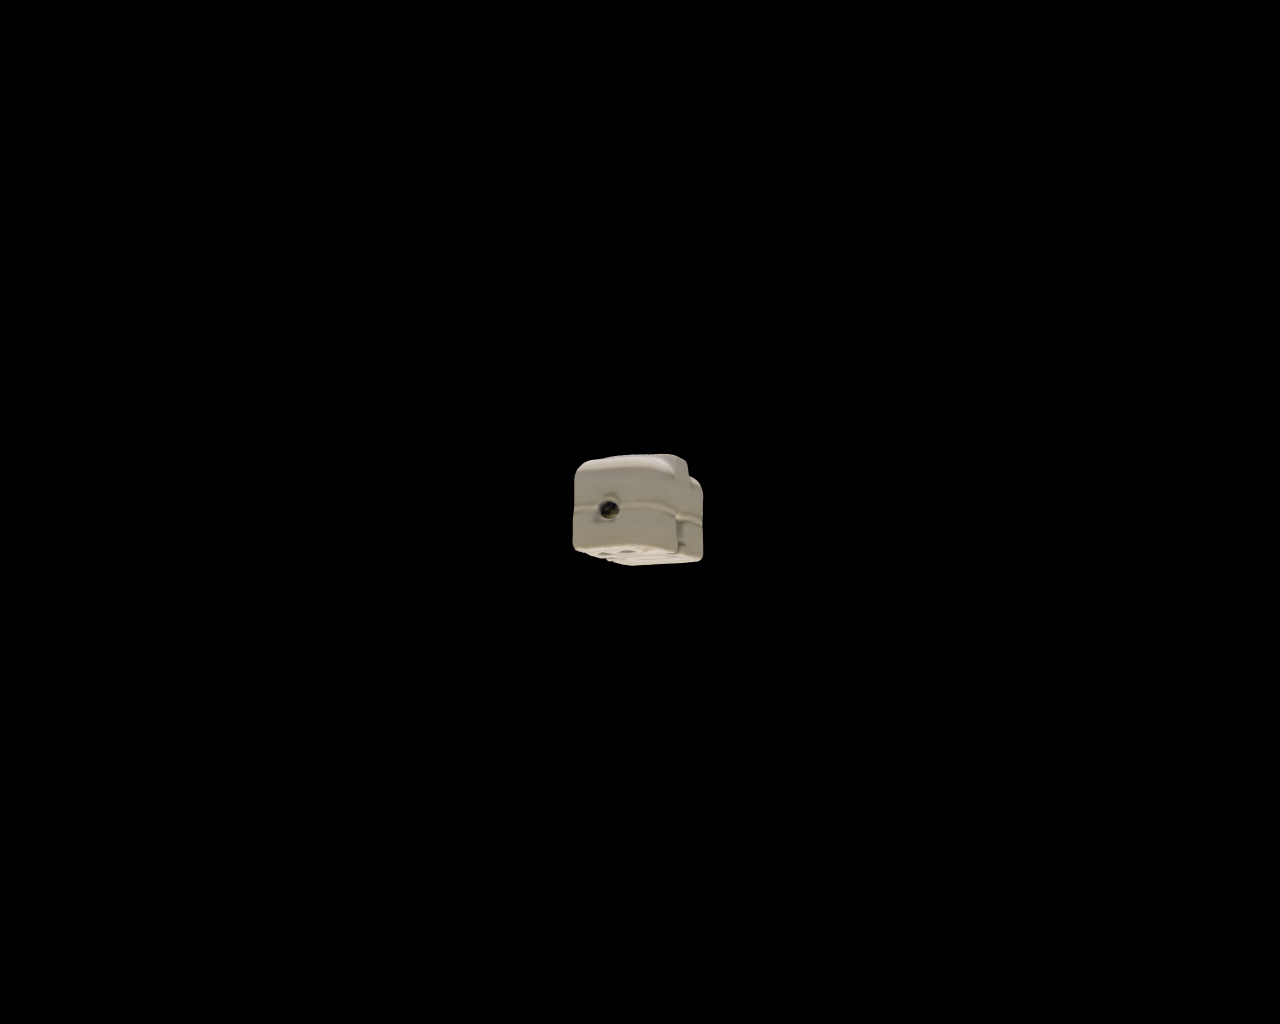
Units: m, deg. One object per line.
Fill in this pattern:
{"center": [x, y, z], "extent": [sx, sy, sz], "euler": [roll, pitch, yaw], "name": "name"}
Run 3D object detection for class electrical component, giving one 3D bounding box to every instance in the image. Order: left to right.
{"center": [0.001, -0.003, 0.650], "extent": [0.054, 0.059, 0.095], "euler": [-4, -10, 23], "name": "electrical component"}
